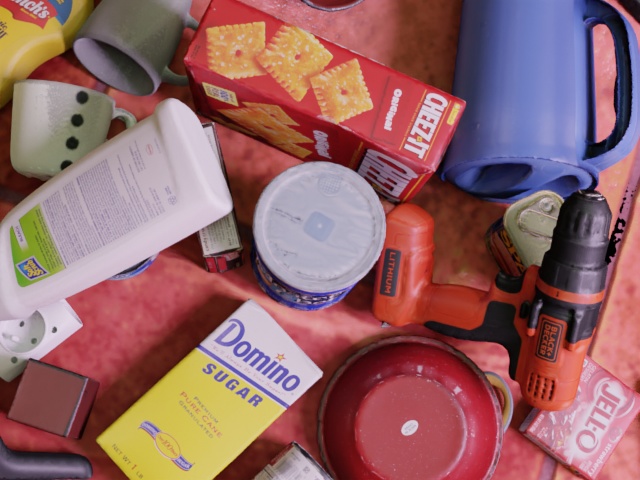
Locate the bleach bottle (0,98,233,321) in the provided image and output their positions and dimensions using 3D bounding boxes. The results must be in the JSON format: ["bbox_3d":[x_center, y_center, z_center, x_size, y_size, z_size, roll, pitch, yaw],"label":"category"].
[{"bbox_3d":[-0.199,-0.011,0.851,0.251,0.068,0.102,-26,76,11],"label":"bleach bottle"}]

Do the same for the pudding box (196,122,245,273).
[{"bbox_3d":[-0.093,-0.033,0.910,0.039,0.090,0.113,-15,81,-7],"label":"pudding box"}]

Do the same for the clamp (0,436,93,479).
[{"bbox_3d":[-0.276,0.198,0.847,0.171,0.039,0.120,36,77,-33],"label":"clamp"}]

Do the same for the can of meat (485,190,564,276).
[{"bbox_3d":[0.191,0.016,0.925,0.057,0.084,0.102,-25,83,-8],"label":"can of meat"}]

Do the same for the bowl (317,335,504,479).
[{"bbox_3d":[0.075,0.159,0.894,0.162,0.055,0.162,-1,82,4],"label":"bowl"}]

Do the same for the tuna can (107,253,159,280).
[{"bbox_3d":[-0.179,-0.008,0.926,0.086,0.034,0.086,1,80,-4],"label":"tuna can"}]

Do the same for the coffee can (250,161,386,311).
[{"bbox_3d":[-0.006,0.001,0.884,0.102,0.140,0.103,1,80,-5],"label":"coffee can"}]

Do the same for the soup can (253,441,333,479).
[{"bbox_3d":[-0.036,0.224,0.880,0.102,0.068,0.068,-43,86,-10],"label":"soup can"}]

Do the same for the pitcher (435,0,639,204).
[{"bbox_3d":[0.188,-0.160,0.930,0.149,0.145,0.243,6,77,-3],"label":"pitcher"}]

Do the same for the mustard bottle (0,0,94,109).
[{"bbox_3d":[-0.258,-0.201,0.942,0.191,0.058,0.096,-43,80,-10],"label":"mustard bottle"}]

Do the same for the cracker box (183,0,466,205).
[{"bbox_3d":[-0.002,-0.109,0.892,0.213,0.164,0.072,25,81,0],"label":"cracker box"}]

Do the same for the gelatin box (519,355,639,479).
[{"bbox_3d":[0.230,0.153,0.932,0.073,0.030,0.089,37,80,2],"label":"gelatin box"}]

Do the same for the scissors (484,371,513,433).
[{"bbox_3d":[0.147,0.202,0.922,0.096,0.016,0.202,-26,82,-4],"label":"scissors"}]

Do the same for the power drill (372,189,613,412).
[{"bbox_3d":[0.138,0.030,0.867,0.188,0.057,0.184,20,112,32],"label":"power drill"}]

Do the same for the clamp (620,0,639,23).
[{"bbox_3d":[0.313,-0.304,1.015,0.164,0.036,0.210,-15,84,-8],"label":"clamp"}]

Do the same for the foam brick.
[{"bbox_3d":[-0.217,0.131,0.877,0.051,0.078,0.053,18,77,0],"label":"foam brick"}]

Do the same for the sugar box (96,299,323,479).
[{"bbox_3d":[-0.092,0.141,0.901,0.176,0.048,0.093,-44,86,-9],"label":"sugar box"}]
